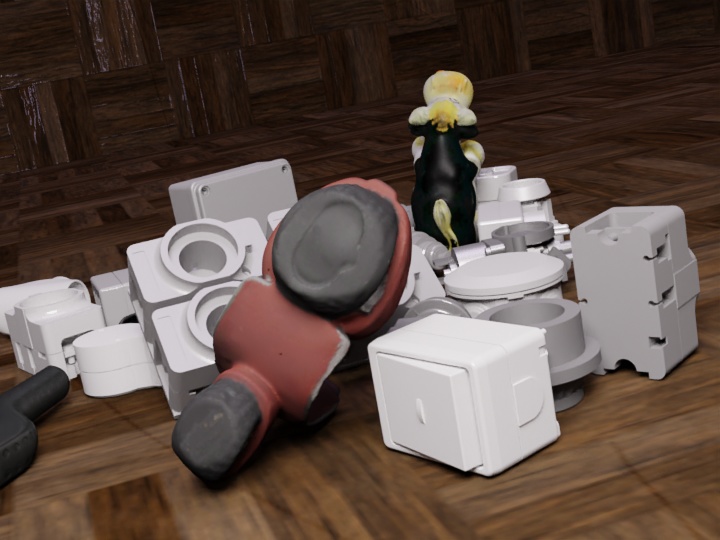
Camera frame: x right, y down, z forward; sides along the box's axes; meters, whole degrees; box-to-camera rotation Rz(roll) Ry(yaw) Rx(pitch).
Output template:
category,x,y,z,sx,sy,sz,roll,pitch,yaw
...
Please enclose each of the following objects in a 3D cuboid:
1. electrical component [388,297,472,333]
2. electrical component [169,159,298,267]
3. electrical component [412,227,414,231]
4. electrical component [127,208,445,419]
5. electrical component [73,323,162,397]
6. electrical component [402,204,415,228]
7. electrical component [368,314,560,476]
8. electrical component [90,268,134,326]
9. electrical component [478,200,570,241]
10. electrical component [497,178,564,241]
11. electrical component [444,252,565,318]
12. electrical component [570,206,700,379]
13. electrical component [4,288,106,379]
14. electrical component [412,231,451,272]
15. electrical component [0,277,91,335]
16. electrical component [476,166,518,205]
category,x,y,z,sx,sy,sz,roll,pitch,yaw
electrical component,0.045,0.046,0.667,0.066,0.048,0.055,-5,22,20
electrical component,-0.112,-0.040,1.013,0.109,0.108,0.056,-20,14,-36
electrical component,0.013,-0.028,1.014,0.064,0.042,0.081,-15,14,-35
electrical component,-0.050,0.015,0.717,0.186,0.060,0.105,-15,56,-20
electrical component,-0.135,0.040,0.763,0.138,0.073,0.052,-10,13,2
electrical component,0.036,-0.048,1.082,0.078,0.040,0.040,-16,15,-27
electrical component,0.046,0.063,0.559,0.061,0.061,0.096,-20,17,-37
electrical component,-0.185,0.025,0.923,0.077,0.047,0.066,-14,14,-18
electrical component,0.141,-0.030,0.917,0.076,0.047,0.083,-7,13,8
electrical component,0.151,-0.052,0.980,0.066,0.055,0.048,-1,16,35
electrical component,0.099,0.020,0.724,0.080,0.051,0.080,-9,13,2
electrical component,0.163,0.011,0.630,0.050,0.089,0.056,1,17,40
electrical component,-0.237,0.049,0.842,0.050,0.055,0.089,-19,16,-34
electrical component,0.050,-0.013,0.923,0.040,0.040,0.078,-19,16,-35
electrical component,-0.281,0.029,0.982,0.077,0.044,0.079,-6,14,17
electrical component,0.108,-0.065,1.059,0.095,0.059,0.054,-4,14,23
